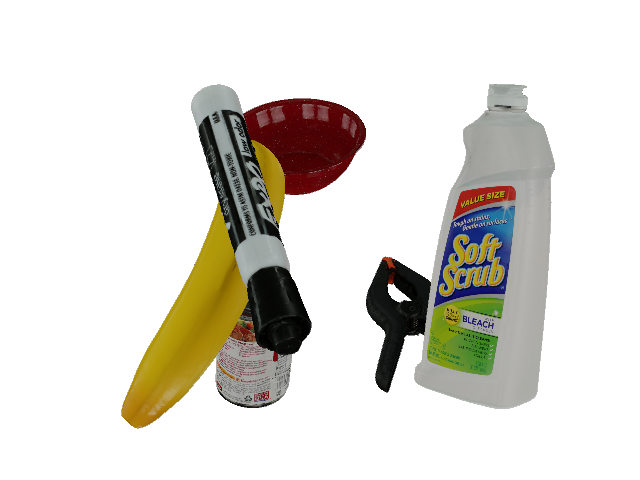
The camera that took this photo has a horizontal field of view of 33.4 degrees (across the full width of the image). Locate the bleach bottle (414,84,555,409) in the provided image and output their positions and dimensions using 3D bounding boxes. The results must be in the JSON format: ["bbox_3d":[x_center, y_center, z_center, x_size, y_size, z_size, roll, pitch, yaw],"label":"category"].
[{"bbox_3d":[0.134,0.001,0.855,0.103,0.251,0.067,12,15,41],"label":"bleach bottle"}]

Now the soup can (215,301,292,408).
[{"bbox_3d":[-0.058,0.088,0.937,0.068,0.102,0.068,4,34,-3],"label":"soup can"}]

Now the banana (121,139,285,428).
[{"bbox_3d":[-0.058,0.013,0.603,0.037,0.197,0.070,32,-35,-24],"label":"banana"}]

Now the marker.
[{"bbox_3d":[-0.026,-0.010,0.378,0.020,0.121,0.020,-12,-40,-10],"label":"marker"}]

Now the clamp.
[{"bbox_3d":[0.105,0.085,1.115,0.120,0.171,0.039,2,-44,-12],"label":"clamp"}]

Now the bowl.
[{"bbox_3d":[-0.028,-0.100,1.224,0.162,0.055,0.162,-2,37,2],"label":"bowl"}]
